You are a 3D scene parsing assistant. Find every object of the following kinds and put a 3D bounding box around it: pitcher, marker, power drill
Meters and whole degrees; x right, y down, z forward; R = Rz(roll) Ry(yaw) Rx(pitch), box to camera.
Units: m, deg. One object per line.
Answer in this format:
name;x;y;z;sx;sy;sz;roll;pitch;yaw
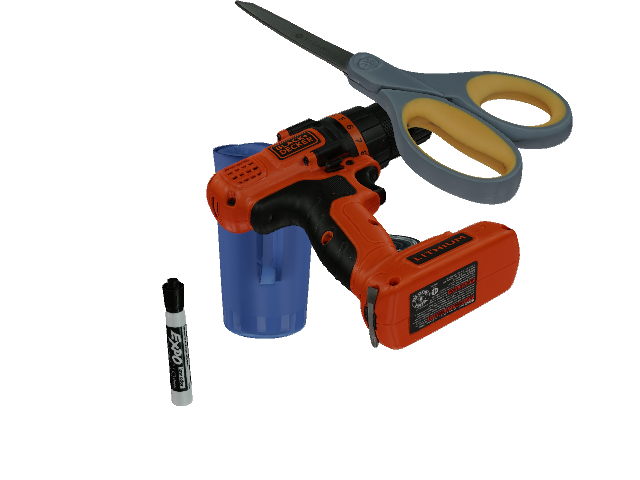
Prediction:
pitcher;-0.070;-0.001;1.356;0.145;0.243;0.148;10;15;37
marker;-0.126;0.089;0.936;0.020;0.121;0.020;-1;23;0
power drill;0.043;-0.023;0.705;0.184;0.057;0.188;-28;45;-21

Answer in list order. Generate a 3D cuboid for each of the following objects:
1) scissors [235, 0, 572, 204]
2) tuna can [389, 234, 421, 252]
scissors;0.044;-0.085;0.536;0.096;0.016;0.202;-20;47;-22
tuna can;0.060;0.018;1.067;0.086;0.034;0.086;0;12;0
